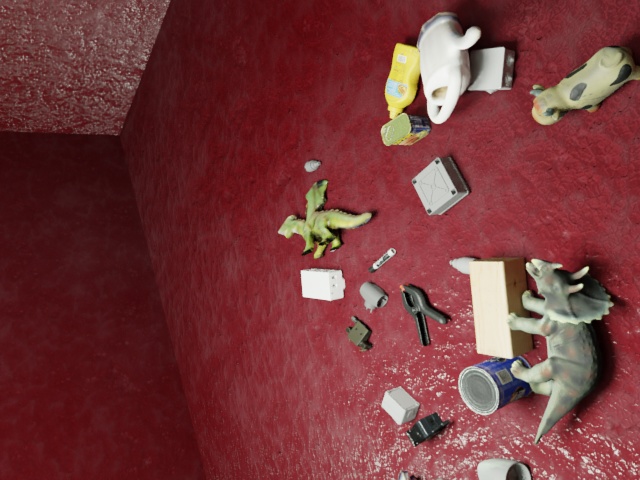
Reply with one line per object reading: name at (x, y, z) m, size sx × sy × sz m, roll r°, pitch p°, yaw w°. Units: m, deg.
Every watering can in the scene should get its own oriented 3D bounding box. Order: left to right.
watering can at (0.287, -0.410, 1.140) m, size 0.342 × 0.104 × 0.228 m, roll 95°, pitch 173°, yaw -69°

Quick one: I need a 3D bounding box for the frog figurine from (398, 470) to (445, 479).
frog figurine at (0.284, 0.679, 1.344) m, size 0.159 × 0.125 × 0.135 m, roll 5°, pitch 131°, yaw 43°

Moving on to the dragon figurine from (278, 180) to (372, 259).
dragon figurine at (0.005, -0.083, 1.650) m, size 0.404 × 0.122 × 0.247 m, roll -32°, pitch 60°, yaw 39°
